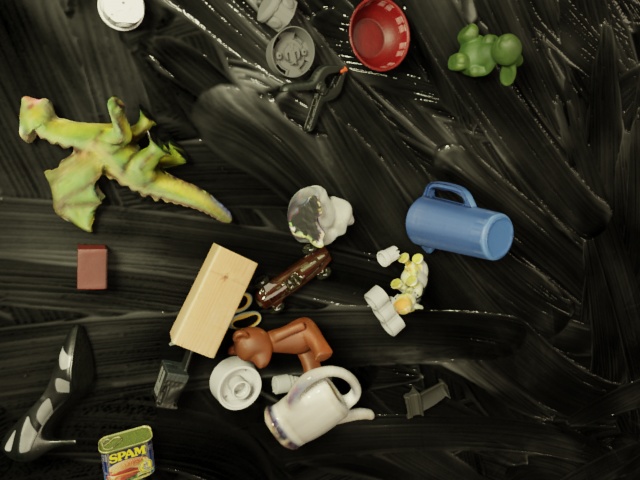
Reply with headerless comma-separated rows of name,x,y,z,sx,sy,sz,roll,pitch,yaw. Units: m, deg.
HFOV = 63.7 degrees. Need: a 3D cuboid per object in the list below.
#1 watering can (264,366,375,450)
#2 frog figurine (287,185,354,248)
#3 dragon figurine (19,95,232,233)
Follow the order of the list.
watering can,0.005,0.403,1.196,0.224,0.106,0.340,-32,137,-2
frog figurine,0.004,-0.058,1.160,0.161,0.122,0.137,-30,100,-59
dragon figurine,-0.379,-0.115,0.964,0.242,0.124,0.405,-38,111,2
